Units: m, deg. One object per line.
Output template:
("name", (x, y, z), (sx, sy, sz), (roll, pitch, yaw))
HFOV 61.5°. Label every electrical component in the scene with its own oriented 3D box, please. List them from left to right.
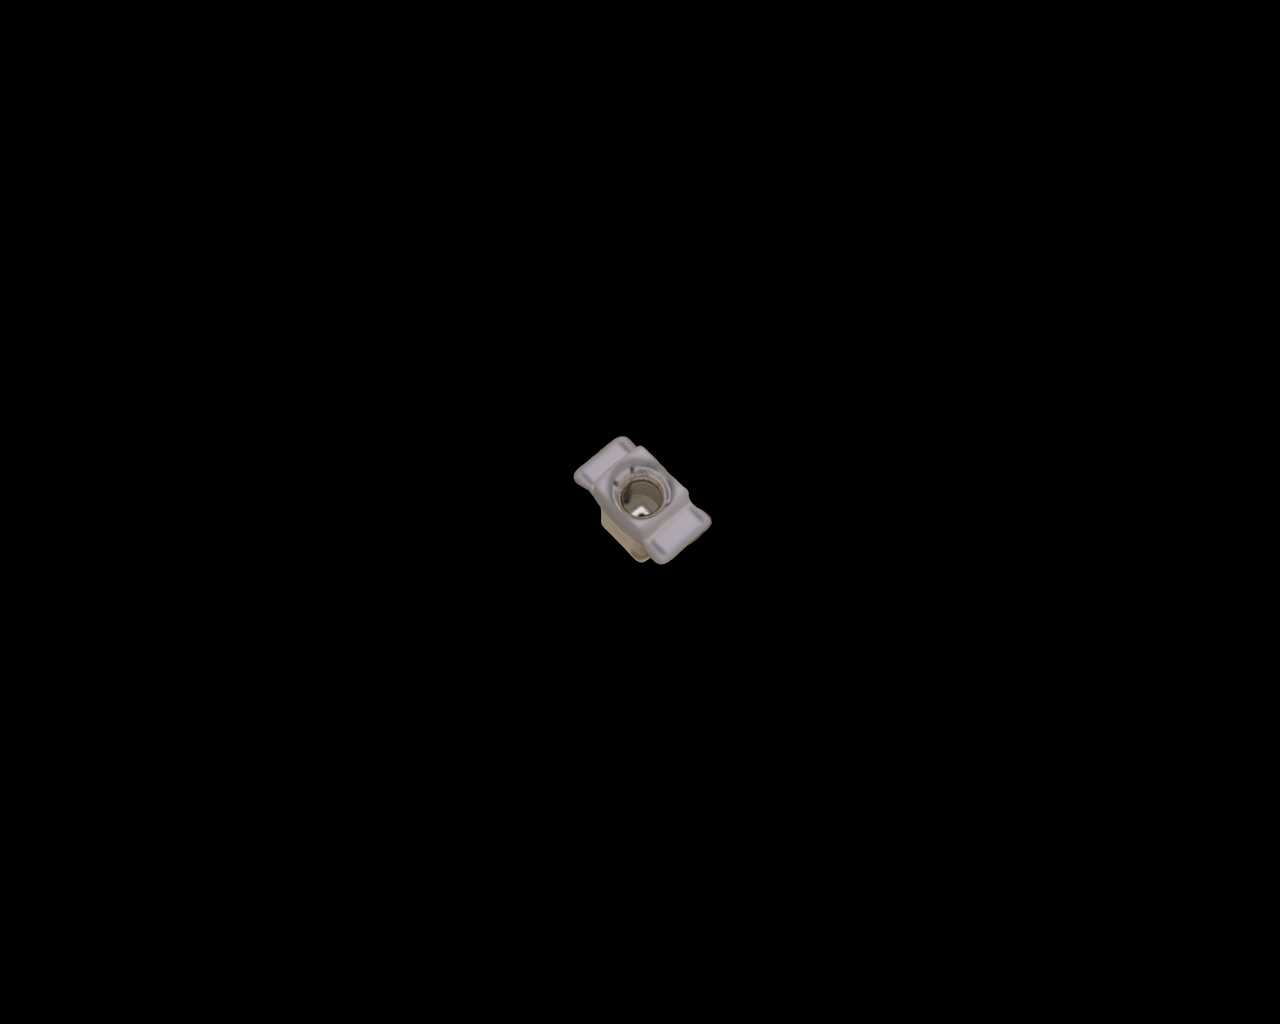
("electrical component", (0.001, -0.003, 0.650), (0.042, 0.081, 0.063), (-38, -19, -16))
